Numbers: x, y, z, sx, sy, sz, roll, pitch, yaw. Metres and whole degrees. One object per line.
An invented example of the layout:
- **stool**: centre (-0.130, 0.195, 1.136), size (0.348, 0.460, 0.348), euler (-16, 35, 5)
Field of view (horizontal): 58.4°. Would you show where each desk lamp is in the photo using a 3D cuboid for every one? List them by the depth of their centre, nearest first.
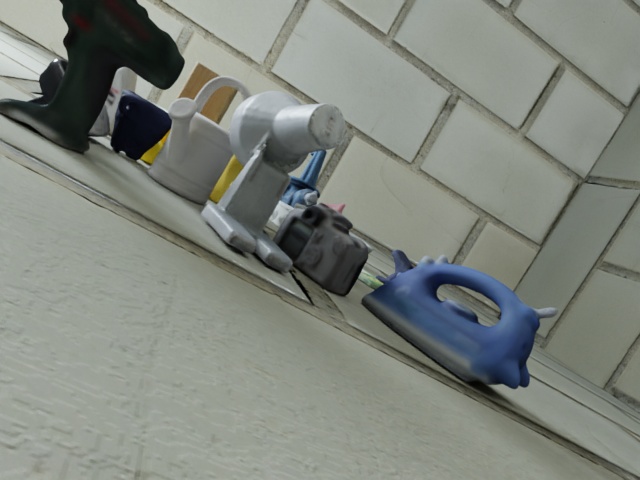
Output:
- **desk lamp**: centre (-0.060, -0.094, 0.768), size (0.118, 0.213, 0.202), euler (28, 5, -33)

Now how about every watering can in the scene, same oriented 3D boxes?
- **watering can**: centre (-0.173, -0.161, 0.872), size (0.101, 0.194, 0.173), euler (31, 4, -5)

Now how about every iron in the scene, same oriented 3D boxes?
- **iron**: centre (0.190, 0.096, 0.802), size (0.257, 0.141, 0.119), euler (34, 5, 29)

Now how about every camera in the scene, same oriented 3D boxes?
- **camera**: centre (0.024, 0.013, 0.874), size (0.142, 0.101, 0.137), euler (35, 5, 39)

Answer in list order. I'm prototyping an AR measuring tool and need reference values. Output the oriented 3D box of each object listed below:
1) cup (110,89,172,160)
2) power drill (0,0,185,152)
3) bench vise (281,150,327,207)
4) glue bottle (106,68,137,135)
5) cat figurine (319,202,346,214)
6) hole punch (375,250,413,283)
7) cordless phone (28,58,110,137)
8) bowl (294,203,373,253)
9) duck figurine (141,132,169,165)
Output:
- **cup**: centre (-0.293, -0.177, 0.900), size (0.091, 0.095, 0.118), euler (32, 4, 10)
- **power drill**: centre (-0.294, -0.226, 0.690), size (0.230, 0.208, 0.075), euler (30, 4, -18)
- **bench vise**: centre (-0.027, -0.140, 1.469), size (0.122, 0.219, 0.206), euler (27, 6, -40)
- **glue bottle**: centre (-0.369, -0.284, 1.058), size (0.078, 0.173, 0.037), euler (32, 4, 10)
- **cat figurine**: centre (0.033, -0.046, 1.496), size (0.067, 0.117, 0.127), euler (28, 5, -38)
- **hole punch**: centre (0.201, 0.084, 1.349), size (0.100, 0.091, 0.109), euler (33, 5, 24)
- **cordless phone**: centre (-0.326, -0.244, 0.830), size (0.094, 0.185, 0.147), euler (30, 4, -9)
- **bowl**: centre (0.010, 0.004, 1.056), size (0.167, 0.074, 0.167), euler (31, 4, -2)
- **duck figurine**: centre (-0.275, -0.171, 1.014), size (0.077, 0.086, 0.104), euler (31, 4, -5)
